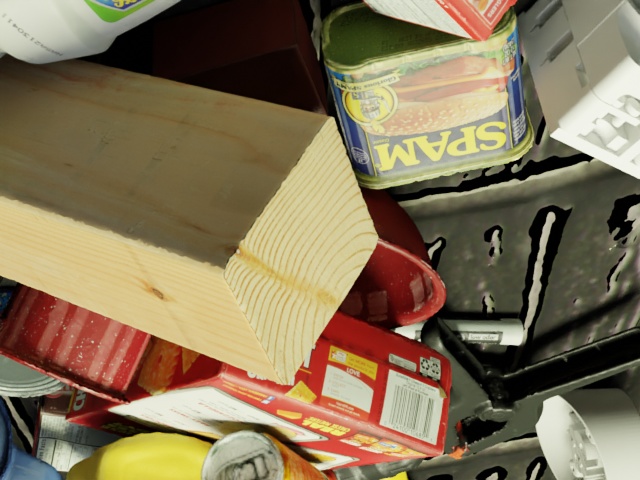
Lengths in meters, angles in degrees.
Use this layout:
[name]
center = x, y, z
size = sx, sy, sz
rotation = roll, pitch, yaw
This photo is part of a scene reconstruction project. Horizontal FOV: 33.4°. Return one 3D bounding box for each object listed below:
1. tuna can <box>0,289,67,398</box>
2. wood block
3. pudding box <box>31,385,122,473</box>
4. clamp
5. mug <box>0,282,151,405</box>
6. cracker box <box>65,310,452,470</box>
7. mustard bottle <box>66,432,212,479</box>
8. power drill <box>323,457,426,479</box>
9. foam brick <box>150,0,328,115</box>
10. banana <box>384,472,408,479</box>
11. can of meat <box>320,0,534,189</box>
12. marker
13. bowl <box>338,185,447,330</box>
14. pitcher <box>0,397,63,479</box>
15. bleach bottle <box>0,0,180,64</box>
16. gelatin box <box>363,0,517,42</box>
[tuna can]
center = -0.206, 0.070, 0.725
size = 0.086, 0.034, 0.086
rotation = -3, 140, -2
[wood block]
center = -0.090, -0.019, 0.510
size = 0.206, 0.090, 0.091
rotation = 17, 149, 30
[pudding box]
center = -0.160, 0.145, 0.816
size = 0.113, 0.039, 0.090
rotation = 10, 139, -13
[clamp]
center = 0.121, 0.110, 0.785
size = 0.164, 0.036, 0.210
rotation = 9, 147, -17
[mug]
center = -0.146, 0.035, 0.613
size = 0.117, 0.081, 0.093
rotation = 27, 170, -24
[cracker box]
center = -0.045, 0.097, 0.697
size = 0.164, 0.072, 0.214
rotation = 24, 153, -29
[mustard bottle]
center = -0.128, 0.176, 0.751
size = 0.096, 0.058, 0.192
rotation = 10, 160, -20
[power drill]
center = -0.021, 0.202, 0.794
size = 0.185, 0.187, 0.057
rotation = -24, 96, 31
[foam brick]
center = -0.041, -0.086, 0.540
size = 0.078, 0.051, 0.053
rotation = -13, 138, 9
[banana]
center = 0.087, 0.232, 0.949
size = 0.070, 0.037, 0.197
rotation = -39, 132, 14
[can of meat]
center = 0.055, -0.081, 0.552
size = 0.102, 0.057, 0.084
rotation = -11, 137, 7
[marker]
center = 0.083, 0.063, 0.756
size = 0.121, 0.020, 0.020
rotation = 2, 140, -8
[bowl]
center = -0.004, 0.001, 0.624
size = 0.162, 0.055, 0.162
rotation = 8, 156, 4
[pitcher]
center = -0.293, 0.206, 0.807
size = 0.144, 0.149, 0.243
rotation = -29, 156, -33
[bleach bottle]
center = -0.078, -0.150, 0.454
size = 0.251, 0.068, 0.102
rotation = -27, 134, 27
[gelatin box]
center = 0.034, -0.127, 0.474
size = 0.073, 0.089, 0.030
rotation = 37, 88, -37
